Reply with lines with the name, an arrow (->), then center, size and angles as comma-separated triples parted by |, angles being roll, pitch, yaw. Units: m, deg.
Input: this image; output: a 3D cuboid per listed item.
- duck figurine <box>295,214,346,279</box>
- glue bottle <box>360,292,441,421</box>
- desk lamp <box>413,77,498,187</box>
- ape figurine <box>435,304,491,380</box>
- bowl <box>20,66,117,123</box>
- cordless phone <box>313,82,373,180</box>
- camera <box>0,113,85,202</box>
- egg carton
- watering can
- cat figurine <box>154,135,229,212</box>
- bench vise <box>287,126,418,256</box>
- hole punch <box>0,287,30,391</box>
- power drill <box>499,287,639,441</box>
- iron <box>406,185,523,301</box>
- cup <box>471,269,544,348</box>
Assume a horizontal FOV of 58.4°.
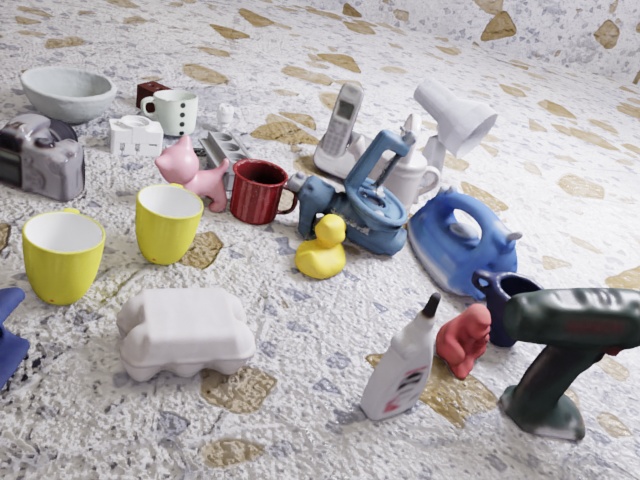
duck figurine -> 0.008, 0.003, 0.877 | 0.077, 0.086, 0.105 | 27, 33, 17
glue bottle -> 0.100, 0.127, 0.640 | 0.078, 0.173, 0.037 | -12, 41, -37
desk lamp -> 0.248, -0.222, 1.221 | 0.202, 0.213, 0.118 | 33, 35, 26
ape figurine -> 0.197, 0.126, 0.764 | 0.078, 0.092, 0.076 | 0, 35, -24
bowl -> -0.477, -0.269, 1.093 | 0.167, 0.075, 0.167 | 12, 32, -7
cordless phone -> 0.075, -0.209, 1.148 | 0.147, 0.185, 0.094 | 23, 32, 12
camera -> -0.426, -0.145, 0.896 | 0.143, 0.101, 0.137 | 17, 31, 2
egg carton -> -0.153, 0.106, 0.655 | 0.151, 0.069, 0.107 | 0, 35, -25
watering can -> 0.140, -0.144, 1.065 | 0.173, 0.194, 0.100 | 3, 34, -21
cat figurine -> -0.207, -0.110, 0.926 | 0.128, 0.118, 0.067 | -1, 35, -26
bench vise -> 0.059, -0.082, 0.906 | 0.208, 0.220, 0.121 | 5, 33, -17
hole punch -> -0.353, 0.097, 0.558 | 0.101, 0.091, 0.108 | 13, 31, -5
power drill -> 0.315, 0.141, 0.683 | 0.230, 0.208, 0.075 | 11, 32, -9
iron -> 0.235, -0.016, 0.958 | 0.119, 0.141, 0.257 | -3, 36, -29
cup -> 0.263, 0.102, 0.830 | 0.117, 0.095, 0.092 | 29, 33, 20
